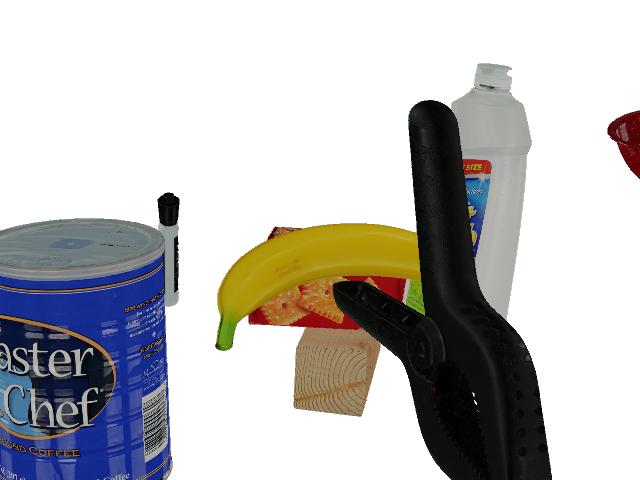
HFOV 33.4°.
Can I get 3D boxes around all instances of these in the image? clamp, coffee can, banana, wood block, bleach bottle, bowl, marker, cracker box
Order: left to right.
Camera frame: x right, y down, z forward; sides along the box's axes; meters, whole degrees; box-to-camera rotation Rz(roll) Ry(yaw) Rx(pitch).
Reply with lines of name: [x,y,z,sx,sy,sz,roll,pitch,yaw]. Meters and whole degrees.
coffee can: [-0.137,0.067,0.606,0.103,0.140,0.103,0,15,0]
marker: [-0.135,0.008,0.949,0.020,0.121,0.020,4,38,-4]
banana: [0.007,0.021,0.746,0.197,0.069,0.037,-16,-14,-20]
wood block: [0.028,0.145,1.421,0.091,0.090,0.206,6,18,7]
cracker box: [0.041,0.042,1.131,0.214,0.072,0.164,3,15,6]
clamp: [0.067,0.044,0.543,0.036,0.165,0.210,-6,46,-23]
bleach bottle: [0.129,-0.030,0.937,0.067,0.251,0.103,-11,24,-42]
bowl: [0.344,-0.078,0.972,0.162,0.055,0.162,-5,22,2]
